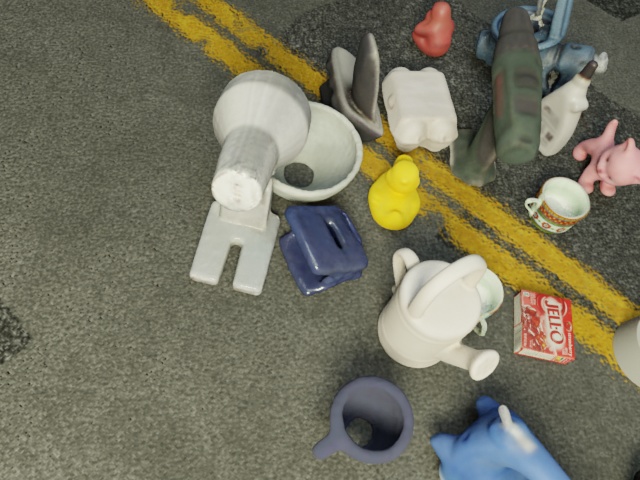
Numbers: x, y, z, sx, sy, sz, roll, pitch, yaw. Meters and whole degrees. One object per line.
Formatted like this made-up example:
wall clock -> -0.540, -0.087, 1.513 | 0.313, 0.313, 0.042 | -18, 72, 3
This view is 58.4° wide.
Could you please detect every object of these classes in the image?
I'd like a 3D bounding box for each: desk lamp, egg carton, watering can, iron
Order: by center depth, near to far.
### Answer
iron -> 0.242, 0.287, 0.607 | 0.119, 0.141, 0.258 | -31, 70, -23
watering can -> 0.143, 0.080, 0.675 | 0.172, 0.194, 0.101 | 39, 62, 12
desk lamp -> -0.087, -0.070, 0.708 | 0.118, 0.213, 0.203 | 12, 60, -3
egg carton -> 0.155, -0.210, 0.911 | 0.107, 0.069, 0.150 | -3, 62, -11

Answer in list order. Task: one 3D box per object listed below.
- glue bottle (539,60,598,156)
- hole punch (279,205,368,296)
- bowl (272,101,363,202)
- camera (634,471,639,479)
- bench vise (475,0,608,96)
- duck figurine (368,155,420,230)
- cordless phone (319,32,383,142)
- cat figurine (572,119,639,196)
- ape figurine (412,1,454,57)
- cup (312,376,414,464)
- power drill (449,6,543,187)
glue bottle -> 0.380, -0.211, 0.890 | 0.037, 0.173, 0.078 | -20, 66, -19
hole punch -> 0.007, 0.003, 0.754 | 0.101, 0.091, 0.108 | -19, 66, -19
bowl -> -0.026, -0.116, 0.824 | 0.167, 0.075, 0.167 | 4, 61, -7
camera -> 0.400, 0.335, 0.630 | 0.143, 0.101, 0.137 | 19, 60, 1
bench vise -> 0.386, -0.356, 0.945 | 0.207, 0.220, 0.121 | 12, 60, -3
duck figurine -> 0.113, -0.073, 0.818 | 0.077, 0.086, 0.104 | 13, 60, -2
cordless phone -> 0.059, -0.249, 0.849 | 0.094, 0.185, 0.147 | -6, 62, -13
cat figurine -> 0.456, -0.127, 0.888 | 0.067, 0.118, 0.128 | 7, 60, -5
ape figurine -> 0.204, -0.374, 0.998 | 0.078, 0.092, 0.076 | -3, 62, -11
cup -> 0.039, 0.215, 0.639 | 0.118, 0.095, 0.091 | -26, 68, -22
power drill -> 0.257, -0.187, 0.835 | 0.075, 0.208, 0.229 | 6, 60, -6
